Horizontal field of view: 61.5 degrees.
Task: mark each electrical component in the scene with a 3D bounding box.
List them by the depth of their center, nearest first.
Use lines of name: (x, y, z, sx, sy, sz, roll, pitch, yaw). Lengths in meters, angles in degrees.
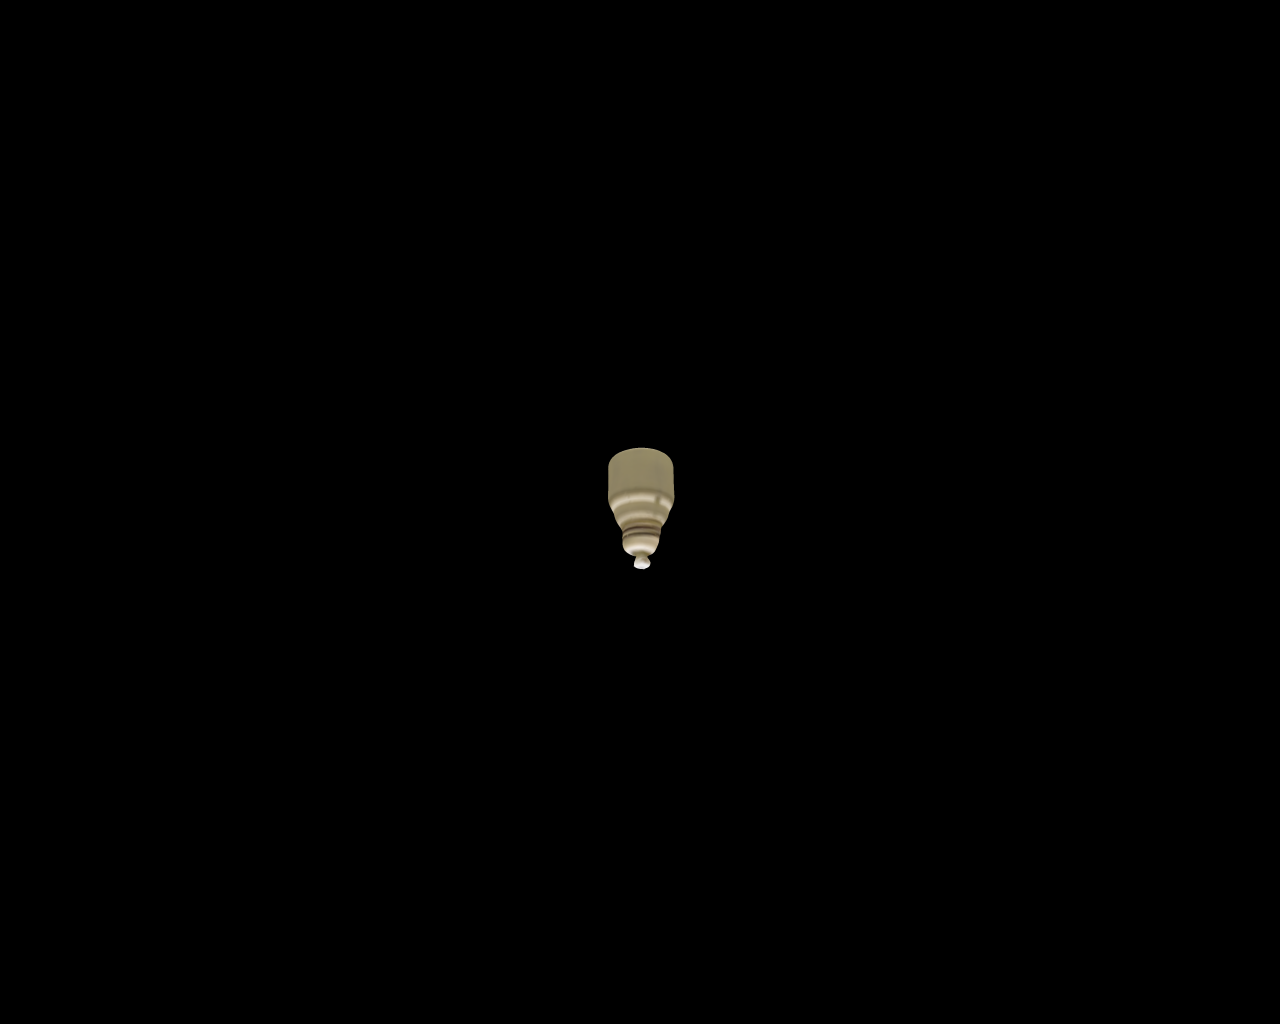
electrical component: (0.001, -0.003, 0.650, 0.040, 0.078, 0.040, 0, -25, 0)
